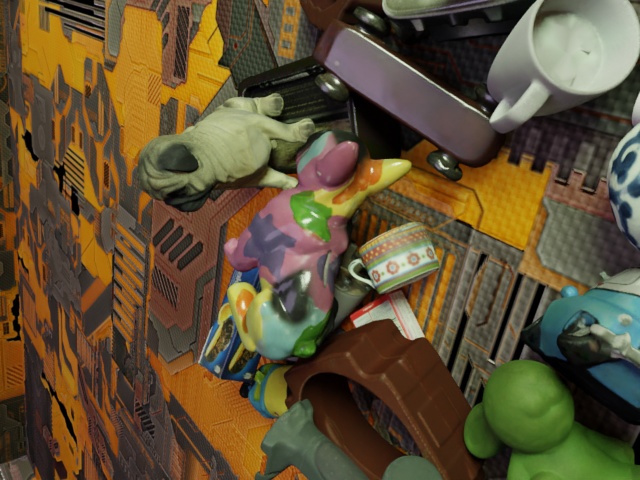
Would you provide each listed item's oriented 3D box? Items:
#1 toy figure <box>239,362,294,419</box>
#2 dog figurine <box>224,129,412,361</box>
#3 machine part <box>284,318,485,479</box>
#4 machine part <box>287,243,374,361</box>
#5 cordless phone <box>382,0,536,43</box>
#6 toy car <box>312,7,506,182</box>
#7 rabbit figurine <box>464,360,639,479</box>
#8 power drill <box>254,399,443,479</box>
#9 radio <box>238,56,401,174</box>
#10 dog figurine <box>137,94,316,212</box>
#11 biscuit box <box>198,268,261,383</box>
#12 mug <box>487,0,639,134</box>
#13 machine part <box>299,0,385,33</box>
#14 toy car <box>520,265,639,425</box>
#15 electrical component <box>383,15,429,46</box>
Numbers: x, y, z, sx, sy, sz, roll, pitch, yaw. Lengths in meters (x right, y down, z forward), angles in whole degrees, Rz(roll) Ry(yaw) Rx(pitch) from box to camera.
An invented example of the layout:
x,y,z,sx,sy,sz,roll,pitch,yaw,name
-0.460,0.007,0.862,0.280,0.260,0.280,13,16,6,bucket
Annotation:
x,y,z,sx,sy,sz,roll,pitch,yaw,name
-0.046,0.212,0.763,0.180,0.082,0.089,-2,92,53,toy figure
-0.001,-0.002,0.534,0.219,0.108,0.192,-44,48,39,dog figurine
0.067,0.197,0.587,0.201,0.087,0.201,-34,87,49,machine part
-0.003,0.085,0.688,0.079,0.079,0.243,58,135,25,machine part
0.098,-0.208,0.416,0.147,0.184,0.088,9,108,37,cordless phone
0.085,-0.140,0.513,0.202,0.053,0.089,36,114,10,toy car
0.191,0.164,0.436,0.170,0.121,0.159,61,171,-6,rabbit figurine
0.028,0.277,0.547,0.208,0.086,0.231,36,133,32,power drill
-0.011,-0.148,0.654,0.230,0.073,0.131,4,101,49,radio
-0.126,-0.104,0.596,0.173,0.190,0.121,25,116,47,dog figurine
-0.101,0.096,0.763,0.059,0.062,0.202,16,86,46,biscuit box
0.170,-0.126,0.414,0.109,0.081,0.107,-59,2,-2,mug
0.033,-0.305,0.559,0.179,0.056,0.179,-3,87,63,machine part
0.223,0.067,0.386,0.109,0.161,0.103,38,87,17,toy car
0.093,-0.234,0.553,0.094,0.021,0.063,-37,69,42,electrical component
